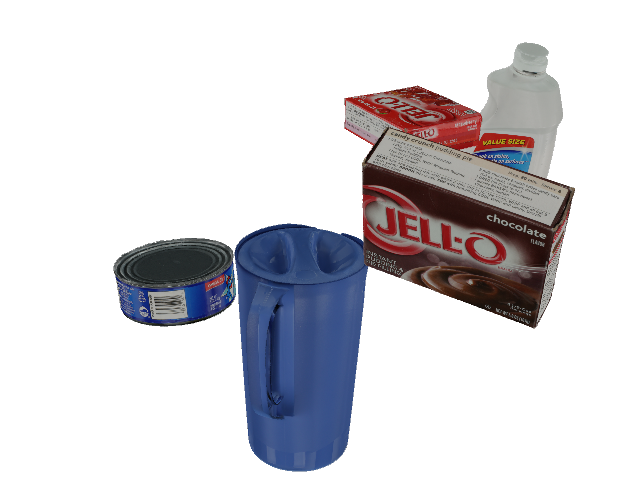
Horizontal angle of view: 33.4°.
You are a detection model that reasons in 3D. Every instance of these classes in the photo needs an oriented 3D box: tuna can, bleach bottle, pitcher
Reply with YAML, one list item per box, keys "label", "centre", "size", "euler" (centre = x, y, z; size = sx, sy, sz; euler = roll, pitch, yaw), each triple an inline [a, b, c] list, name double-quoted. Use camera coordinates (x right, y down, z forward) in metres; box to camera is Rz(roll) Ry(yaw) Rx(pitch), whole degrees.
- label: "tuna can"
  centre: [-0.104, 0.029, 0.768]
  size: [0.086, 0.034, 0.086]
  euler: [-4, 22, 1]
- label: "bleach bottle"
  centre: [0.171, -0.076, 1.043]
  size: [0.103, 0.251, 0.068]
  euler: [22, 38, 18]
- label: "pitcher"
  centre: [-0.025, 0.117, 1.091]
  size: [0.149, 0.243, 0.145]
  euler: [-10, 28, -22]

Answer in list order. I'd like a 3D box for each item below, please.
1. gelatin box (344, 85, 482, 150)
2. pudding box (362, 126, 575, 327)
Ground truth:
- label: "gelatin box"
  centre: [0.072, -0.094, 0.844]
  size: [0.073, 0.030, 0.089]
  euler: [-14, 29, -27]
- label: "pudding box"
  centre: [0.080, -0.007, 0.600]
  size: [0.114, 0.039, 0.090]
  euler: [19, -34, 18]
